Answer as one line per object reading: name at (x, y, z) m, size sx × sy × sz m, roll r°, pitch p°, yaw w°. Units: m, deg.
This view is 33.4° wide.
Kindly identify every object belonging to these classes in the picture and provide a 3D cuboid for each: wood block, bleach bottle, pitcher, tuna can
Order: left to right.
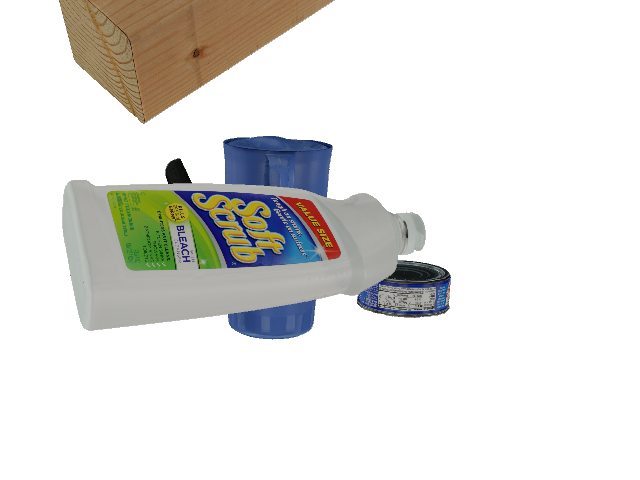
wood block at (-0.079, -0.190, 0.782) m, size 0.205 × 0.090 × 0.091 m, roll -37°, pitch -26°, yaw -23°
bleach bottle at (-0.047, -0.001, 0.751) m, size 0.250 × 0.102 × 0.068 m, roll -6°, pitch -32°, yaw -20°
pitcher at (-0.057, -0.004, 1.310) m, size 0.145 × 0.243 × 0.148 m, roll 12°, pitch 15°, yaw 39°
tuna can at (0.077, 0.043, 0.982) m, size 0.086 × 0.034 × 0.086 m, roll 3°, pitch 12°, yaw -1°

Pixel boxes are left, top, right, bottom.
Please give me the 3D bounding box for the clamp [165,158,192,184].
clamp at (-0.116, -0.010, 1.060) m, size 0.165 × 0.036 × 0.209 m, roll 20°, pitch 39°, yaw 14°
